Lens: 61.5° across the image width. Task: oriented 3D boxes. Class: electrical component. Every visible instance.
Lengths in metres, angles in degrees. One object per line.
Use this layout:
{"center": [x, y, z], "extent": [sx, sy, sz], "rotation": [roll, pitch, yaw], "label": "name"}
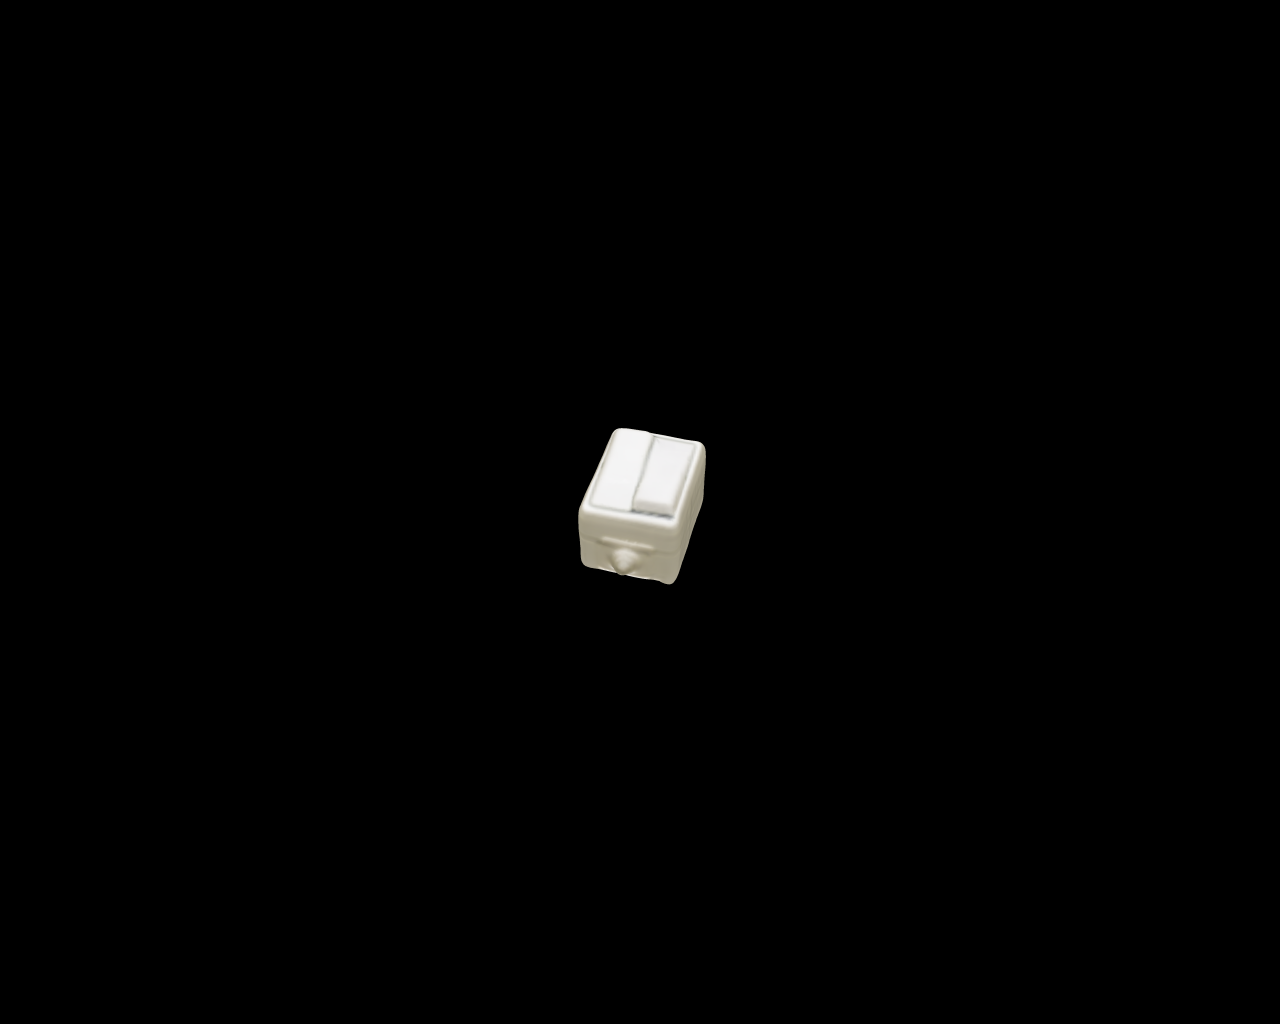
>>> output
{"center": [0.001, -0.003, 0.650], "extent": [0.062, 0.061, 0.096], "rotation": [11, 47, 11], "label": "electrical component"}
